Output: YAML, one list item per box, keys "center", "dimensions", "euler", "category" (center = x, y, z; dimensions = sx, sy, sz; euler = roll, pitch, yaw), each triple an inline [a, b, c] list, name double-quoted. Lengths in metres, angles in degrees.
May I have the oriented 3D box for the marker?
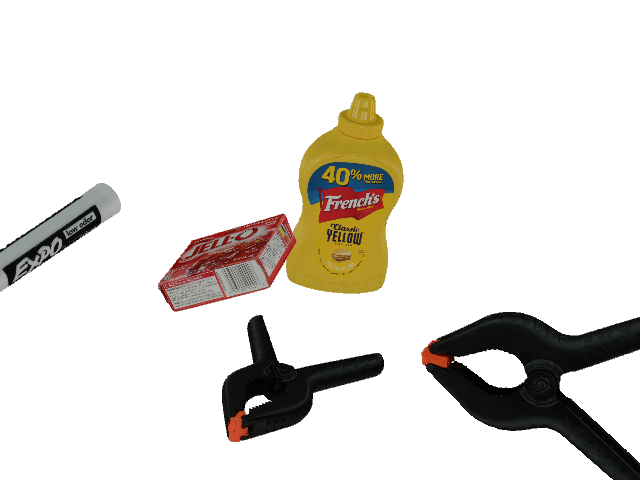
- center: [-0.150, 0.007, 0.543]
  dimensions: [0.020, 0.020, 0.120]
  euler: [0, 30, 44]
  category: "marker"

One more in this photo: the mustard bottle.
- center: [0.026, -0.045, 0.989]
  dimensions: [0.096, 0.192, 0.058]
  euler: [7, 28, -5]
  category: "mustard bottle"

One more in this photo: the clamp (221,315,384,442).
- center: [-0.032, 0.149, 1.118]
  dimensions: [0.165, 0.036, 0.209]
  euler: [12, 26, 14]
  category: "clamp"

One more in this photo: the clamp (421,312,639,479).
- center: [0.152, 0.102, 0.703]
  dimensions: [0.172, 0.120, 0.039]
  euler: [2, -1, 20]
  category: "clamp"

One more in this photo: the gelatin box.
- center: [-0.071, 0.016, 0.820]
  dimensions: [0.089, 0.030, 0.073]
  euler: [-15, 22, 24]
  category: "gelatin box"
